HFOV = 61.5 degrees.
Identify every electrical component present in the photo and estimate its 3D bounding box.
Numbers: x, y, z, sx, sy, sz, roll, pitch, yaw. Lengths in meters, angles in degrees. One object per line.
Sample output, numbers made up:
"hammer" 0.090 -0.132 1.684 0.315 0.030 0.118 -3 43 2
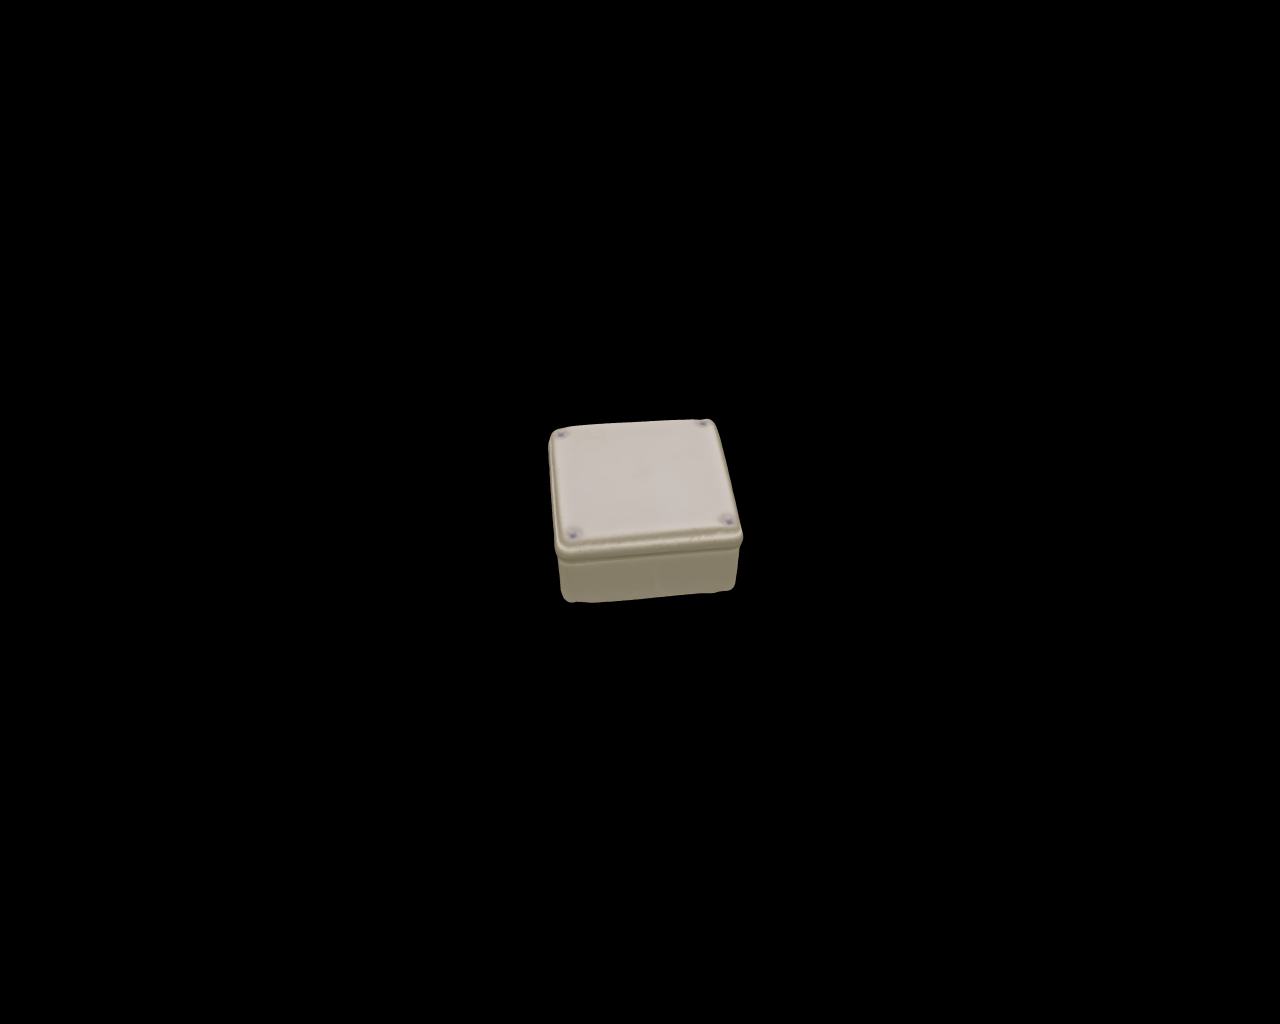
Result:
"electrical component" 0.001 -0.003 0.650 0.109 0.056 0.109 -4 44 -4
